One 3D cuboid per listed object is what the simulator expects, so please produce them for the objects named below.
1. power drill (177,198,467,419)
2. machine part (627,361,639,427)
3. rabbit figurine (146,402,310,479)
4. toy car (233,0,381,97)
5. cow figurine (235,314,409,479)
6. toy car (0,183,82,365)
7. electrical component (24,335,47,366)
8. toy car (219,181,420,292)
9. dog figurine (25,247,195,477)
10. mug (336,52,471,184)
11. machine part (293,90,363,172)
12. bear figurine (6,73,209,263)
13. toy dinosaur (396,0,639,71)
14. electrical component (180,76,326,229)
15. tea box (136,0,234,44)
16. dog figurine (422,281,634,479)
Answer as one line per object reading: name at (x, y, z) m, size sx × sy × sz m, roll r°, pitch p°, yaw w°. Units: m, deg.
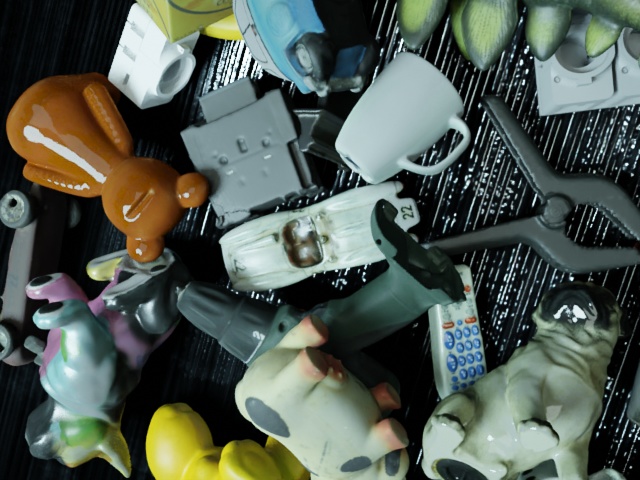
power drill at (0.009, 0.061, 0.485) m, size 0.232 × 0.086 × 0.207 m, roll 39°, pitch 111°, yaw -12°
machine part at (0.329, 0.088, 0.468) m, size 0.079 × 0.079 × 0.243 m, roll 12°, pitch 93°, yaw 10°
rabbit figurine at (-0.109, 0.241, 0.552) m, size 0.173 × 0.122 × 0.162 m, roll 28°, pitch 106°, yaw 22°
toy car at (-0.020, -0.197, 0.464) m, size 0.103 × 0.109 × 0.161 m, roll -8°, pitch 102°, yaw 45°
cow figurine at (0.009, 0.169, 0.462) m, size 0.127 × 0.085 × 0.194 m, roll -36°, pitch 112°, yaw 19°
toy car at (-0.311, 0.033, 0.577) m, size 0.053 × 0.089 × 0.202 m, roll 9°, pitch 93°, yaw 15°
electrical component at (-0.273, 0.116, 0.586) m, size 0.021 × 0.093 × 0.063 m, roll 11°, pitch 59°, yaw 33°
toy car at (-0.001, -0.002, 0.535) m, size 0.202 × 0.056 × 0.073 m, roll -16°, pitch 89°, yaw 11°
dog figurine at (-0.210, 0.131, 0.555) m, size 0.109 × 0.191 × 0.219 m, roll 26°, pitch 128°, yaw 47°
mug at (0.075, -0.098, 0.495) m, size 0.107 × 0.080 × 0.110 m, roll -45°, pitch 72°, yaw 1°
machine part at (0.016, -0.143, 0.523) m, size 0.039 × 0.084 × 0.138 m, roll 3°, pitch 80°, yaw 48°
bear figurine at (-0.206, -0.078, 0.548) m, size 0.196 × 0.132 × 0.120 m, roll 36°, pitch 99°, yaw -6°
toy dinosaur at (0.138, -0.250, 0.441) m, size 0.472 × 0.105 × 0.198 m, roll 42°, pitch 127°, yaw 28°
electrical component at (-0.070, -0.091, 0.545) m, size 0.115 × 0.058 × 0.134 m, roll -22°, pitch 89°, yaw 9°
tea box at (-0.096, -0.270, 0.500) m, size 0.170 × 0.068 × 0.098 m, roll -34°, pitch 82°, yaw -20°
dog figurine at (0.181, 0.129, 0.483) m, size 0.172 × 0.190 × 0.121 m, roll -15°, pitch 117°, yaw 40°
